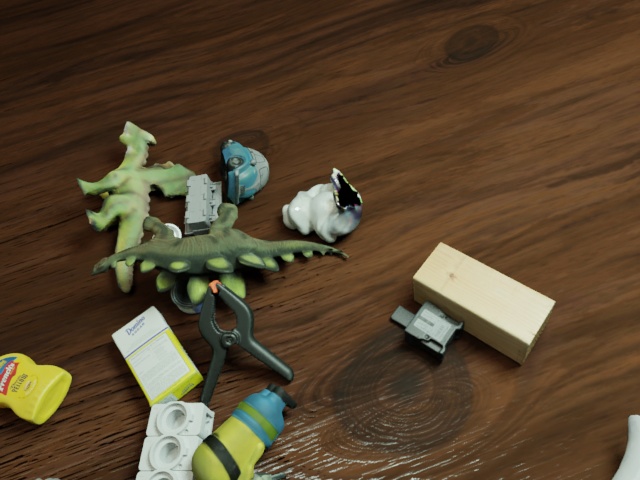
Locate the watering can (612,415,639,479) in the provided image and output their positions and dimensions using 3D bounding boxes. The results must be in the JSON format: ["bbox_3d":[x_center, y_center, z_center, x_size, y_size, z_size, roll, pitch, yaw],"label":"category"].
[{"bbox_3d":[0.349,0.398,0.620,0.224,0.102,0.356,-6,54,8],"label":"watering can"}]

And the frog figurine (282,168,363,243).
[{"bbox_3d":[0.003,-0.053,1.049,0.157,0.122,0.140,-36,55,30],"label":"frog figurine"}]

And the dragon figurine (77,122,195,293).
[{"bbox_3d":[-0.388,-0.097,1.152,0.244,0.120,0.416,-24,67,-14],"label":"dragon figurine"}]
